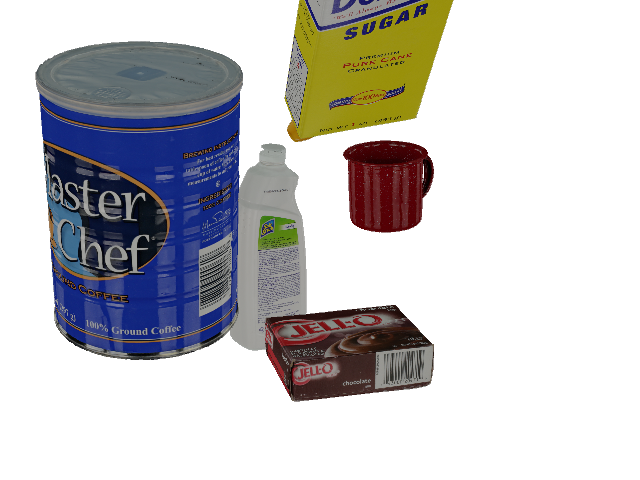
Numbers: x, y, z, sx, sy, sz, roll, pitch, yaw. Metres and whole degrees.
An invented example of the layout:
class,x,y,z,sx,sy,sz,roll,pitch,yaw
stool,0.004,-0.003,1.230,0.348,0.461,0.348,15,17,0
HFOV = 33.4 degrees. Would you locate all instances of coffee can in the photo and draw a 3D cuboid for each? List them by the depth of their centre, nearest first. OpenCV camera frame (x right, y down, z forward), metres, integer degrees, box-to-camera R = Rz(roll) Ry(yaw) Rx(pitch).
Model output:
class,x,y,z,sx,sy,sz,roll,pitch,yaw
coffee can,-0.093,-0.023,0.565,0.103,0.140,0.103,2,27,-1

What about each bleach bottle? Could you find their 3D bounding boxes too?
class,x,y,z,sx,sy,sz,roll,pitch,yaw
bleach bottle,-0.058,0.005,1.308,0.102,0.251,0.068,-10,25,-35

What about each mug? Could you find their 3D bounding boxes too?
class,x,y,z,sx,sy,sz,roll,pitch,yaw
mug,0.082,-0.063,1.195,0.117,0.081,0.093,-20,28,-37

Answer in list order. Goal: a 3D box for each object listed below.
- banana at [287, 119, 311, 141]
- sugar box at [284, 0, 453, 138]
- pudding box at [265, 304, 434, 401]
class,x,y,z,sx,sy,sz,roll,pitch,yaw
banana,0.039,-0.153,0.905,0.070,0.037,0.197,-16,33,45
sugar box,0.033,-0.141,0.697,0.093,0.048,0.176,-12,-27,-14
pudding box,0.020,0.085,0.824,0.113,0.039,0.090,-3,18,-15
